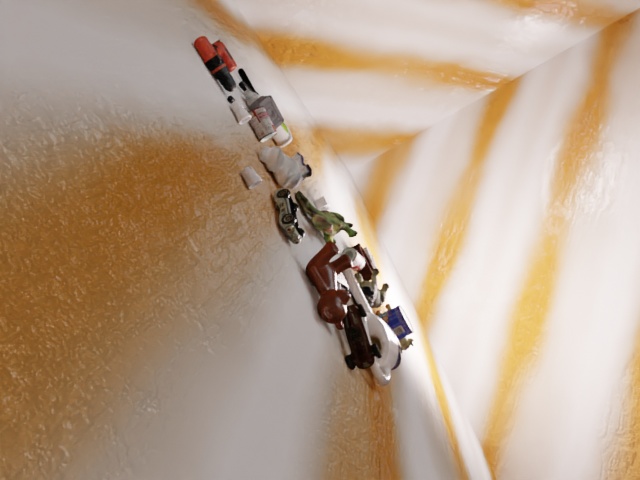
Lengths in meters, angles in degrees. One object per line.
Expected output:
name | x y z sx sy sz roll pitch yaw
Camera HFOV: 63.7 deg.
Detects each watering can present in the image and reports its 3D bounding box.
watering can | 0.152 0.258 1.520 0.221 0.103 0.354 44 28 -59

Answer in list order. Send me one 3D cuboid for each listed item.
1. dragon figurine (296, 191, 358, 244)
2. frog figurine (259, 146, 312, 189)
dragon figurine | 0.006 -0.092 1.838 0.240 0.122 0.416 48 6 -22
frog figurine | -0.125 -0.228 1.623 0.159 0.120 0.140 4 58 -34
